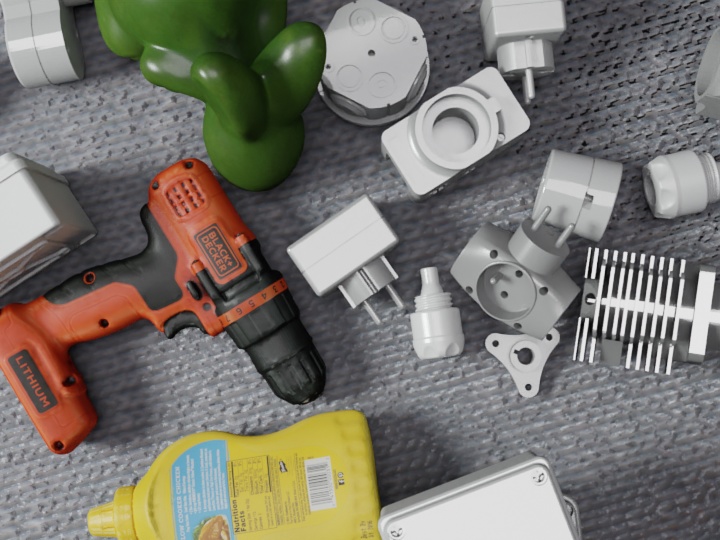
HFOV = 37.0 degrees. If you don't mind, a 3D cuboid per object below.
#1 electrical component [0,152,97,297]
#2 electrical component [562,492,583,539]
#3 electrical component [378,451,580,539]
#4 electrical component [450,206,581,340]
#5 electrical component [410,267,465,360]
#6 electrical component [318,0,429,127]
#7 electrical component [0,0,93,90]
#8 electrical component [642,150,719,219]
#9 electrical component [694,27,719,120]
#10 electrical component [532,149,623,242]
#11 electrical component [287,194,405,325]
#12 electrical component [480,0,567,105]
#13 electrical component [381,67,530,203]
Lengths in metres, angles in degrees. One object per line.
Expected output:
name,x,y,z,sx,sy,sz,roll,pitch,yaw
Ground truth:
electrical component,-0.240,-0.020,0.699,0.109,0.108,0.056,-33,89,-1
electrical component,0.088,0.188,0.707,0.113,0.057,0.078,-6,86,0
electrical component,0.079,0.179,0.649,0.109,0.056,0.108,-21,86,0
electrical component,0.112,-0.006,0.711,0.077,0.044,0.079,37,121,10
electrical component,0.051,0.029,0.729,0.035,0.035,0.061,-8,84,0
electrical component,0.008,-0.141,0.731,0.080,0.051,0.080,0,86,1
electrical component,-0.206,-0.198,0.737,0.074,0.052,0.138,-11,87,0
electrical component,0.227,-0.060,0.728,0.062,0.043,0.043,-12,86,-1
electrical component,0.258,-0.129,0.709,0.056,0.089,0.050,15,87,2
electrical component,0.145,-0.051,0.724,0.047,0.055,0.055,16,87,5
electrical component,0.000,0.000,0.725,0.066,0.047,0.076,-35,87,-1
electrical component,0.110,-0.151,0.724,0.047,0.065,0.076,-5,86,0
electrical component,0.063,-0.090,0.725,0.089,0.055,0.050,-32,87,-1
